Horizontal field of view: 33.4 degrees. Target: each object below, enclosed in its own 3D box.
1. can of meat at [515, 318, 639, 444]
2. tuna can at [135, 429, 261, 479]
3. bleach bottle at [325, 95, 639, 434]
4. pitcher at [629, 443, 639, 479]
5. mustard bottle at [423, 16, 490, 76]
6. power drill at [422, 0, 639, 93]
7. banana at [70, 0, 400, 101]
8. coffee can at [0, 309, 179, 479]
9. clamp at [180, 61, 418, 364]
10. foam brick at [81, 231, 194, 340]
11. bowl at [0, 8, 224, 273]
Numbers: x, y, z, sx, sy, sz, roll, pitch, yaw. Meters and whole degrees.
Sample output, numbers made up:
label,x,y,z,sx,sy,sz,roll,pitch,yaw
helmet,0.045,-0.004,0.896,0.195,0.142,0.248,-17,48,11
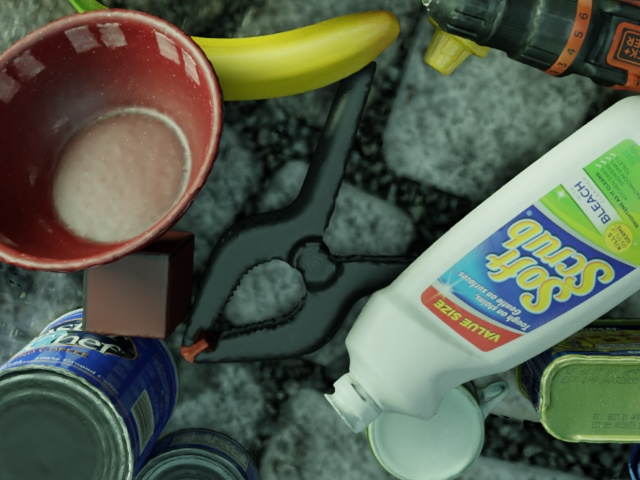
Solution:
label,x,y,z,sx,sy,sz,roll,pitch,yaw
can of meat,0.175,0.084,0.643,0.102,0.084,0.057,0,99,2
tuna can,-0.082,0.169,0.695,0.086,0.033,0.086,0,100,3
bleach bottle,0.114,0.028,0.619,0.250,0.068,0.102,-39,91,-5
pitcher,0.272,0.229,0.624,0.145,0.149,0.243,-5,108,31
mustard bottle,0.122,-0.179,0.616,0.096,0.058,0.192,33,99,-10
power drill,0.163,-0.175,0.564,0.184,0.057,0.188,13,107,-13
banana,-0.053,-0.112,0.635,0.198,0.070,0.037,5,56,3
coffee can,-0.146,0.105,0.634,0.103,0.140,0.103,0,99,2
clamp,-0.004,0.001,0.662,0.210,0.036,0.164,-29,96,4
foam brick,-0.110,0.025,0.652,0.053,0.078,0.051,4,100,4
bowl,-0.124,-0.048,0.602,0.162,0.055,0.162,-5,67,12
